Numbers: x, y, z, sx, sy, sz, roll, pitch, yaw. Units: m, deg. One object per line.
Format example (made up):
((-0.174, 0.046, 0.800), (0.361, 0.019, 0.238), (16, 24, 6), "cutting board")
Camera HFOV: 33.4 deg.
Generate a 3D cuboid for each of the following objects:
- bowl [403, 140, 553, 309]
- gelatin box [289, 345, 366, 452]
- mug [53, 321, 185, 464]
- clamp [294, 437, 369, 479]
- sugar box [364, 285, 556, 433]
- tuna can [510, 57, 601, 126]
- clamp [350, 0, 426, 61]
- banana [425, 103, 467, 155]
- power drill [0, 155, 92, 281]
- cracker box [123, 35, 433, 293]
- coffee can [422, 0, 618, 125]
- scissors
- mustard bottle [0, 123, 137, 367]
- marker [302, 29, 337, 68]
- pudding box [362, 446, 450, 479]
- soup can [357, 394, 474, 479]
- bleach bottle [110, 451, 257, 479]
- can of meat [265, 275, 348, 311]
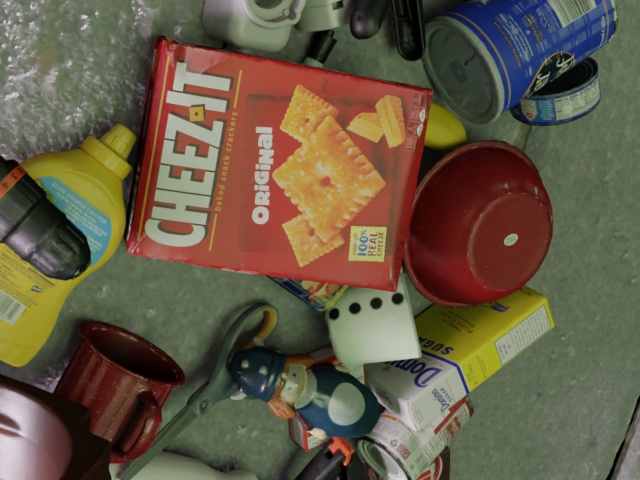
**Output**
((0.154, -0.006, 0.955), (0.161, 0.055, 0.162), (-10, 112, -26), "bowl")
((0.006, 0.147, 1.007), (0.073, 0.030, 0.089), (-19, 118, -27), "gelatin box")
((-0.160, 0.128, 0.841), (0.093, 0.117, 0.081), (23, 101, -44), "mug")
((-0.010, 0.280, 1.034), (0.164, 0.036, 0.210), (-10, 125, -29), "clamp")
((0.129, 0.101, 1.027), (0.176, 0.093, 0.048), (-33, 123, -18), "sugar box")
((0.216, -0.140, 0.990), (0.086, 0.086, 0.034), (-29, 124, -20), "tuna can")
((0.059, -0.230, 0.853), (0.120, 0.039, 0.171), (-23, 115, -67), "clamp")
((0.059, -0.092, 0.925), (0.197, 0.037, 0.069), (-1, 67, -31), "banana")
((-0.275, 0.010, 0.721), (0.184, 0.057, 0.187), (43, 82, -9), "power drill")
((-0.032, -0.056, 0.824), (0.213, 0.072, 0.164), (9, 99, -14), "cracker box")
((0.173, -0.180, 0.935), (0.140, 0.103, 0.103), (-34, 124, -17), "coffee can")
((-0.090, 0.145, 0.922), (0.201, 0.016, 0.096), (-55, 138, -21), "scissors")
((-0.201, -0.007, 0.791), (0.096, 0.058, 0.191), (39, 86, -24), "mustard bottle")
((-0.018, -0.120, 0.888), (0.020, 0.020, 0.121), (22, 96, -37), "marker")
((0.089, 0.268, 1.104), (0.089, 0.039, 0.113), (-14, 116, -28), "pudding box")
((0.093, 0.183, 1.043), (0.102, 0.069, 0.068), (-44, 127, -24), "soup can")
((-0.138, 0.224, 0.926), (0.250, 0.068, 0.103), (10, 105, -38), "bleach bottle")
((-0.006, 0.001, 0.923), (0.083, 0.058, 0.102), (37, 87, -39), "can of meat")
